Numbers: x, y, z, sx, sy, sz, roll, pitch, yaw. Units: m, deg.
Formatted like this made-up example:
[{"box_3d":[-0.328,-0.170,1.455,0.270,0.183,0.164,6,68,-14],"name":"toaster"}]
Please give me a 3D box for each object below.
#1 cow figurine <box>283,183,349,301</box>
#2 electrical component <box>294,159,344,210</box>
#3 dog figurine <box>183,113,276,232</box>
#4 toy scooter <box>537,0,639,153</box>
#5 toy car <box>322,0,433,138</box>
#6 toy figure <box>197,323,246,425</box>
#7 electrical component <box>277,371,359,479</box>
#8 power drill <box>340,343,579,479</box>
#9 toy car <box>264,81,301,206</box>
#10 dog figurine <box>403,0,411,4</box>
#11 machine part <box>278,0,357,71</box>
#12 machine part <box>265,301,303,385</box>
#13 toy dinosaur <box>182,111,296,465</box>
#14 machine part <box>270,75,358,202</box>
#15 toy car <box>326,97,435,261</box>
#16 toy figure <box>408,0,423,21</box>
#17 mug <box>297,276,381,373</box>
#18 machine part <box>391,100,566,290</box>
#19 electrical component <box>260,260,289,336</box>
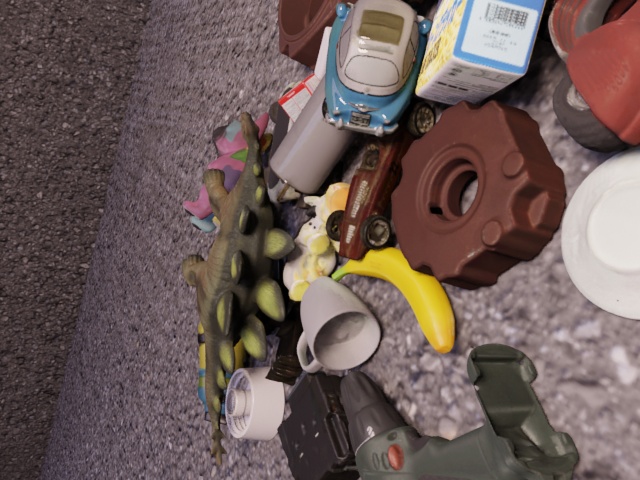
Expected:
[{"box_3d":[0.001,-0.003,0.712,0.167,0.068,0.098,-69,26,14],"name":"cow figurine"},{"box_3d":[-0.002,-0.091,0.768,0.078,0.045,0.102,1,83,30],"name":"electrical component"},{"box_3d":[-0.121,-0.102,0.907,0.219,0.192,0.108,-59,-12,-14],"name":"dog figurine"},{"box_3d":[0.226,-0.161,0.387,0.135,0.075,0.184,-42,42,47],"name":"toy scooter"},{"box_3d":[0.056,-0.195,0.560,0.103,0.109,0.161,92,-168,-70],"name":"toy car"},{"box_3d":[-0.162,0.205,0.881,0.082,0.089,0.180,-9,69,51],"name":"toy figure"},{"box_3d":[0.004,0.224,0.634,0.114,0.058,0.134,-58,37,26],"name":"electrical component"},{"box_3d":[0.101,0.176,0.472,0.207,0.086,0.232,-49,43,33],"name":"power drill"},{"box_3d":[-0.049,-0.155,0.852,0.073,0.056,0.201,-16,65,57],"name":"toy car"},{"box_3d":[0.092,-0.374,0.602,0.190,0.121,0.172,-54,37,18],"name":"dog figurine"},{"box_3d":[0.017,-0.368,0.787,0.201,0.087,0.201,-29,57,53],"name":"machine part"},{"box_3d":[-0.036,0.128,0.718,0.084,0.039,0.139,-50,16,32],"name":"machine part"},{"box_3d":[-0.120,0.065,0.732,0.199,0.105,0.470,-143,58,-60],"name":"toy dinosaur"},{"box_3d":[0.009,-0.145,0.683,0.243,0.079,0.079,-53,39,24],"name":"machine part"},{"box_3d":[0.064,-0.075,0.619,0.089,0.053,0.202,16,81,56],"name":"toy car"},{"box_3d":[0.101,-0.313,0.663,0.064,0.058,0.154,63,-150,-77],"name":"toy figure"},{"box_3d":[0.011,0.100,0.645,0.109,0.081,0.107,-57,25,16],"name":"mug"},{"box_3d":[0.138,-0.043,0.509,0.179,0.056,0.179,-30,55,53],"name":"machine part"},{"box_3d":[-0.081,0.084,0.832,0.075,0.048,0.119,-27,59,51],"name":"electrical component"}]
